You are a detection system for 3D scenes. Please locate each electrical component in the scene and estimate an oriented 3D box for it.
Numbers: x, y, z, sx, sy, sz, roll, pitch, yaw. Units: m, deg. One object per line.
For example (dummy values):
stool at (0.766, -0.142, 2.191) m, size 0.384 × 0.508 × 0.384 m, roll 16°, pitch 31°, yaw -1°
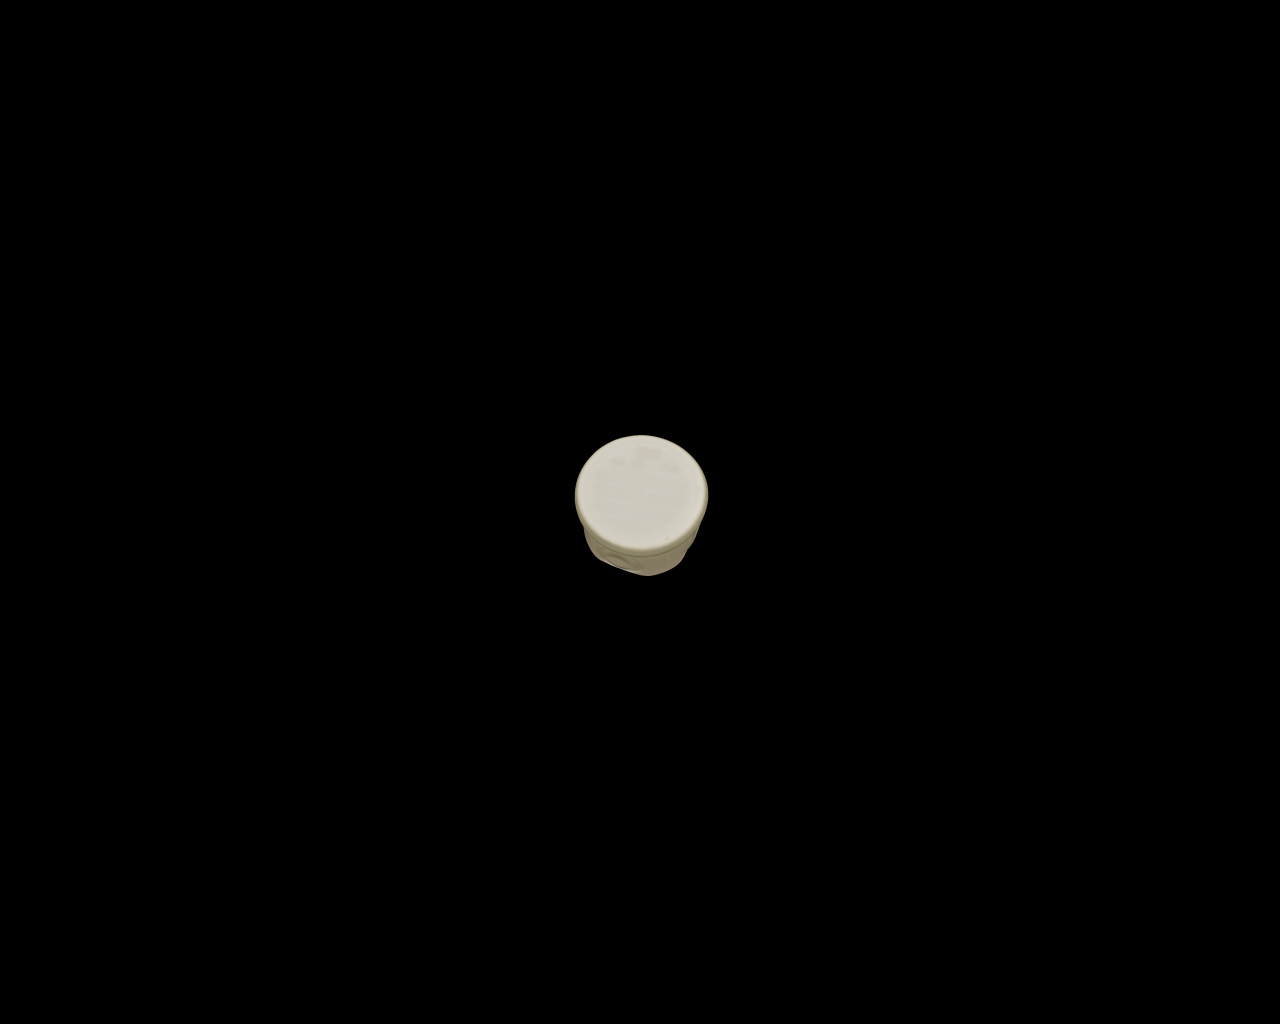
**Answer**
electrical component at (0.001, -0.003, 0.650) m, size 0.080 × 0.080 × 0.051 m, roll 0°, pitch -25°, yaw 0°
